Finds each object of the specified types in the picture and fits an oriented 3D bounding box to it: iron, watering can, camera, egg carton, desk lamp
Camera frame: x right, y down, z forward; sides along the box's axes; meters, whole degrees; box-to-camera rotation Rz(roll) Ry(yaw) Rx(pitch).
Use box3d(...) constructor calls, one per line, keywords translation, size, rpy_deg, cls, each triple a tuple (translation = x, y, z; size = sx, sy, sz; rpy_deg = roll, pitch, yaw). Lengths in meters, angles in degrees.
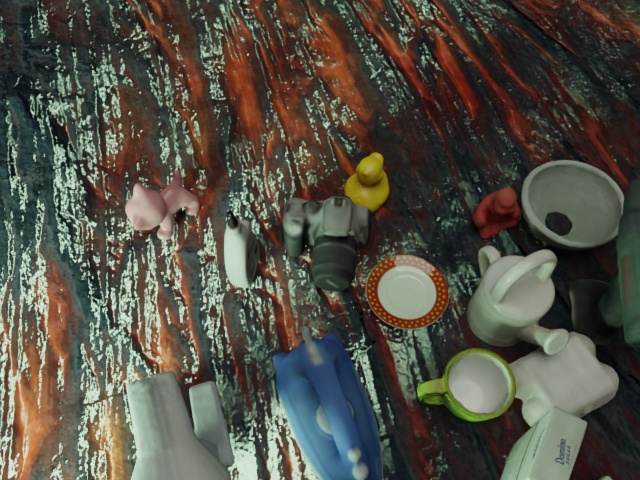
box3d(translation=(0.023, 0.237, 0.750), size=(0.119, 0.141, 0.258), rpy_deg=(-21, 62, -11), cls="iron")
box3d(translation=(0.282, 0.078, 0.807), size=(0.172, 0.194, 0.101), rpy_deg=(39, 68, 20), cls="watering can")
box3d(translation=(0.008, 0.003, 0.905), size=(0.143, 0.101, 0.137), rpy_deg=(4, 61, 3), cls="camera")
box3d(translation=(0.339, 0.201, 0.809), size=(0.150, 0.069, 0.107), rpy_deg=(-24, 63, -13), cls="egg carton")
box3d(translation=(-0.174, 0.256, 0.699), size=(0.118, 0.214, 0.203), rpy_deg=(-17, 62, -8), cls="desk lamp")

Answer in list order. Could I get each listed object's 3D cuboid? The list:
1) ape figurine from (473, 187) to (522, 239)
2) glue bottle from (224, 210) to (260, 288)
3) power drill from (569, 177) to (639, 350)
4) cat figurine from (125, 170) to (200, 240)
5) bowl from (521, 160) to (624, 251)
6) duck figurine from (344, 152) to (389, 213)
box3d(translation=(0.295, -0.052, 0.939), size=(0.077, 0.092, 0.076), rpy_deg=(10, 61, 7), cls="ape figurine")
box3d(translation=(-0.122, 0.004, 0.864), size=(0.037, 0.173, 0.078), rpy_deg=(10, 61, 7), cls="glue bottle")
box3d(translation=(0.428, 0.056, 0.810), size=(0.075, 0.208, 0.229), rpy_deg=(4, 61, 3), cls="power drill")
box3d(translation=(-0.264, -0.060, 0.933), size=(0.067, 0.118, 0.128), rpy_deg=(31, 65, 17), cls="cat figurine")
box3d(translation=(0.407, -0.046, 0.945), size=(0.167, 0.075, 0.167), rpy_deg=(0, 61, 0), cls="bowl")
box3d(translation=(0.081, -0.101, 0.972), size=(0.077, 0.086, 0.105), rpy_deg=(21, 63, 12), cls="duck figurine")
